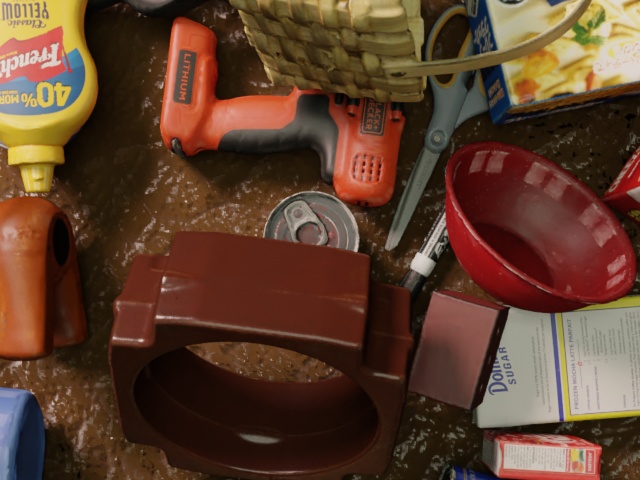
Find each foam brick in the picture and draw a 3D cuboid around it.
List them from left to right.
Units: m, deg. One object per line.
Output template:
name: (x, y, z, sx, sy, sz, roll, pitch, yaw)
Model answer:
foam brick: (0.101, 0.080, 0.779, 0.051, 0.053, 0.078, 17, 94, 17)

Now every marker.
marker: (0.093, -0.002, 0.838, 0.020, 0.020, 0.121, 30, 89, 2)

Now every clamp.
clamp: (-0.140, -0.223, 0.822, 0.172, 0.039, 0.120, 5, 90, 24)

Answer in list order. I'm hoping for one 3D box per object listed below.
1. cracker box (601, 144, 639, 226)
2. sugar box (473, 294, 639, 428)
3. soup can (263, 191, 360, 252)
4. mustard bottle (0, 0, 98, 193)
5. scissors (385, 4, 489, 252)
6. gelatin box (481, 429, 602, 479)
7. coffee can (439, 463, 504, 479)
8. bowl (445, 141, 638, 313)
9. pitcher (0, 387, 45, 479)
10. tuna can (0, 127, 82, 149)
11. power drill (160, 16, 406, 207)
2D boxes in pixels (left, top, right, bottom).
cracker box: (0.305, -0.019, 0.736, 0.164, 0.213, 0.072, 35, 88, 2)
sugar box: (0.203, 0.091, 0.819, 0.176, 0.048, 0.093, -4, 87, 5)
soup can: (-0.005, 0.001, 0.799, 0.068, 0.102, 0.068, 0, 88, 1)
mustard bottle: (-0.215, -0.131, 0.794, 0.096, 0.058, 0.191, -3, 91, -10)
scissors: (0.113, -0.084, 0.842, 0.096, 0.016, 0.202, 8, 88, 2)
gelatin box: (0.163, 0.160, 0.795, 0.073, 0.089, 0.030, 4, 85, 1)
coffee can: (0.149, 0.233, 0.786, 0.140, 0.103, 0.103, 15, 88, 2)
bowl: (0.152, 0.001, 0.792, 0.162, 0.162, 0.055, 34, 128, 2)
pitcher: (-0.337, 0.171, 0.791, 0.243, 0.145, 0.149, 3, 117, -1)
tuna can: (-0.228, -0.110, 0.843, 0.086, 0.034, 0.086, 0, 88, 1)
power drill: (-0.023, -0.125, 0.826, 0.187, 0.057, 0.184, 6, 80, 3)
